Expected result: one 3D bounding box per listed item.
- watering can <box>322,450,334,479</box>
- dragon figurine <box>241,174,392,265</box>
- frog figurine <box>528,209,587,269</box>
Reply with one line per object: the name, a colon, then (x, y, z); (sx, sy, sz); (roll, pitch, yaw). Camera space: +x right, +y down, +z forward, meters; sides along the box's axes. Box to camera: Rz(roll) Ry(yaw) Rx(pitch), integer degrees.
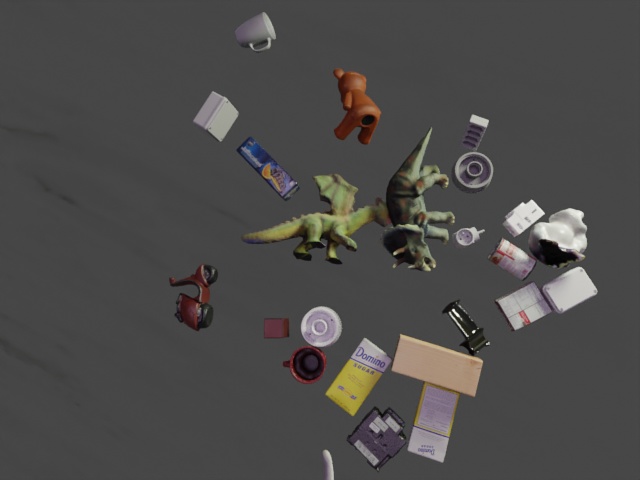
watering can: (0.025, 0.717, 1.257); (0.224, 0.103, 0.350); (-31, 79, 2)
dragon figurine: (0.004, -0.071, 1.419); (0.410, 0.120, 0.247); (10, 65, 8)
frog figurine: (0.611, -0.011, 1.322); (0.138, 0.120, 0.163); (13, 47, 18)
